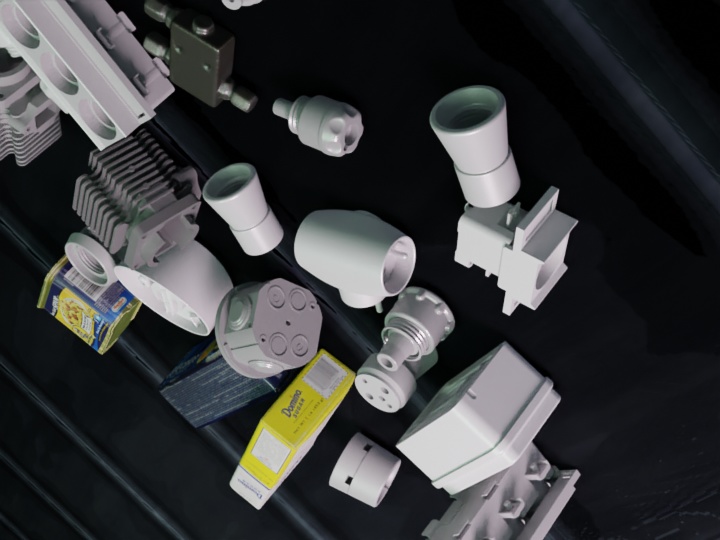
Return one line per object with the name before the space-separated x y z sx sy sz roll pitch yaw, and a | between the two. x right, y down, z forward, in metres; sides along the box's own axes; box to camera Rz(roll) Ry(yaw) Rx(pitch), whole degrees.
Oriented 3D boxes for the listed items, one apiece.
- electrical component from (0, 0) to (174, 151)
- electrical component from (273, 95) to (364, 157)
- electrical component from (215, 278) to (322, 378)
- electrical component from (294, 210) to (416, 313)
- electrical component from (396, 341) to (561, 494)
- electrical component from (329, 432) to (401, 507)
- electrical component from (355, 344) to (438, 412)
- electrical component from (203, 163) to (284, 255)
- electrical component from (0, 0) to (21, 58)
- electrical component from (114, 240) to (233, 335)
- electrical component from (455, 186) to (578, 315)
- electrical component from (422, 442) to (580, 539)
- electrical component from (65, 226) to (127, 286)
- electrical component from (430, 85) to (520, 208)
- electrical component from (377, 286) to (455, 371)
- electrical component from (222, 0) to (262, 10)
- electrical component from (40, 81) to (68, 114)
electrical component | -0.197 -0.156 0.774 0.079 0.063 0.121 -13 120 52
electrical component | -0.030 -0.098 0.701 0.061 0.035 0.035 25 145 27
electrical component | -0.074 0.047 0.880 0.051 0.080 0.080 -15 119 46
electrical component | 0.000 0.000 0.779 0.077 0.044 0.079 18 141 31
electrical component | 0.087 0.112 0.795 0.057 0.078 0.113 43 148 0
electrical component | 0.006 0.185 0.990 0.047 0.055 0.055 28 146 13
electrical component | 0.028 0.076 0.832 0.045 0.055 0.045 27 145 20
electrical component | -0.086 -0.043 0.819 0.044 0.044 0.065 10 142 39
electrical component | -0.260 -0.183 0.825 0.043 0.043 0.062 5 135 42
electrical component | -0.162 0.015 0.944 0.099 0.064 0.099 27 146 20
electrical component | 0.094 -0.016 0.666 0.064 0.042 0.081 28 145 21
electrical component | 0.105 0.191 0.831 0.063 0.121 0.079 52 146 -13
electrical component | -0.229 -0.023 0.974 0.078 0.057 0.058 49 147 -14
electrical component | 0.070 -0.069 0.628 0.044 0.044 0.065 14 144 36
electrical component | 0.036 0.046 0.781 0.048 0.062 0.048 27 145 20
electrical component | -0.056 -0.172 0.603 0.040 0.078 0.040 15 139 13
electrical component | -0.221 -0.136 0.851 0.061 0.035 0.035 46 147 -14
